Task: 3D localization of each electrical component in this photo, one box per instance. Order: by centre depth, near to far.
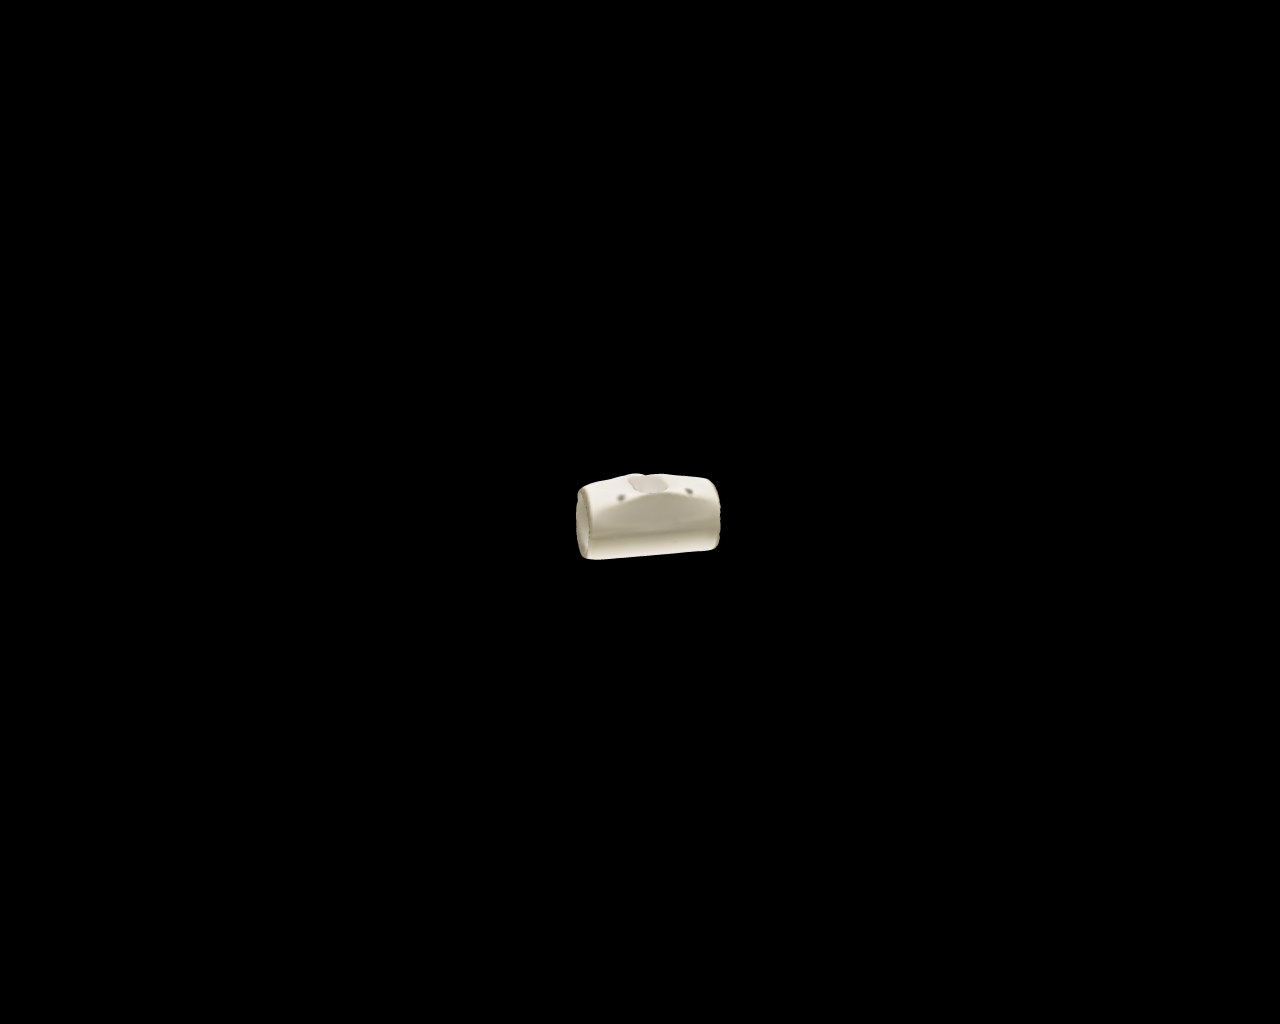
[{"bbox_3d":[0.001,-0.003,0.650,0.077,0.043,0.079,-4,20,-12],"label":"electrical component"}]
